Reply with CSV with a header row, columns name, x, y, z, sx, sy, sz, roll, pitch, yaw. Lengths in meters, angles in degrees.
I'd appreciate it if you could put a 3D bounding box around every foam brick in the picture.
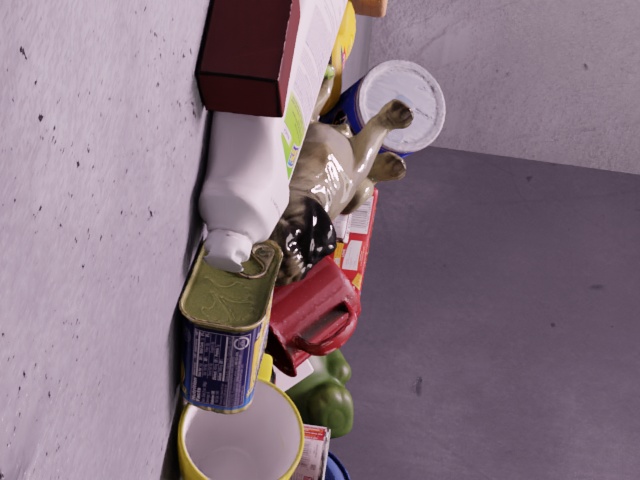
name,x,y,z,sx,sy,sz,roll,pitch,yaw
foam brick,-0.044,-0.125,0.673,0.053,0.051,0.078,86,12,-70

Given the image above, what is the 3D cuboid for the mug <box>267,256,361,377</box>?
name,x,y,z,sx,sy,sz,roll,pitch,yaw
mug,-0.013,0.060,0.899,0.117,0.081,0.093,29,-29,53

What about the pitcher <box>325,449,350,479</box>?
name,x,y,z,sx,sy,sz,roll,pitch,yaw
pitcher,-0.050,0.329,1.167,0.149,0.145,0.243,-60,165,-47

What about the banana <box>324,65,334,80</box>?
name,x,y,z,sx,sy,sz,roll,pitch,yaw
banana,-0.015,-0.212,0.861,0.037,0.070,0.198,13,70,-52

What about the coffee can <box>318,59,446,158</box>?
name,x,y,z,sx,sy,sz,roll,pitch,yaw
coffee can,0.066,-0.134,1.205,0.140,0.102,0.103,156,-55,-70

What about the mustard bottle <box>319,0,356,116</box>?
name,x,y,z,sx,sy,sz,roll,pitch,yaw
mustard bottle,0.001,-0.197,1.210,0.191,0.058,0.096,-77,-178,-53

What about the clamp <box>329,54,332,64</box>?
name,x,y,z,sx,sy,sz,roll,pitch,yaw
clamp,0.002,-0.256,1.076,0.164,0.036,0.210,-90,-178,-70

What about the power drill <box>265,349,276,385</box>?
name,x,y,z,sx,sy,sz,roll,pitch,yaw
power drill,-0.072,0.188,0.896,0.184,0.057,0.187,92,7,-63

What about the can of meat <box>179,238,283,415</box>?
name,x,y,z,sx,sy,sz,roll,pitch,yaw
can of meat,-0.063,0.057,0.742,0.102,0.057,0.084,-77,176,-54

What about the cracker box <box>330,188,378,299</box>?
name,x,y,z,sx,sy,sz,roll,pitch,yaw
cracker box,0.007,-0.006,1.322,0.214,0.072,0.164,-124,-138,-74

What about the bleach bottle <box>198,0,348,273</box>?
name,x,y,z,sx,sy,sz,roll,pitch,yaw
bleach bottle,-0.038,-0.101,0.740,0.102,0.068,0.250,60,40,-63

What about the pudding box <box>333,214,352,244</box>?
name,x,y,z,sx,sy,sz,roll,pitch,yaw
pudding box,-0.007,-0.057,1.136,0.039,0.090,0.113,44,54,-84

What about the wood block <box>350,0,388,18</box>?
name,x,y,z,sx,sy,sz,roll,pitch,yaw
wood block,0.039,-0.330,1.252,0.206,0.091,0.090,0,98,-87

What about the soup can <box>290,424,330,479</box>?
name,x,y,z,sx,sy,sz,roll,pitch,yaw
soup can,-0.045,0.207,1.029,0.068,0.102,0.068,9,89,-86
